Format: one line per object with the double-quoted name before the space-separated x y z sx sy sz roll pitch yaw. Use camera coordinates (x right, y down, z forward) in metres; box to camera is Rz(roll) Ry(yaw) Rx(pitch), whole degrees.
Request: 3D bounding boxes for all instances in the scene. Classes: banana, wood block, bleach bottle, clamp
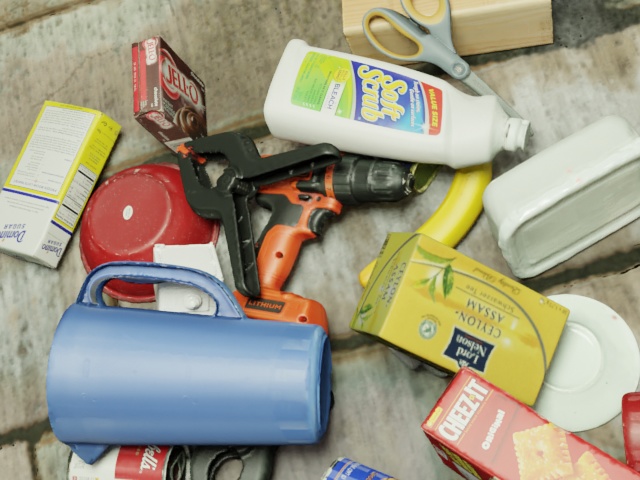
"banana" 0.115 -0.024 1.050 0.069 0.037 0.198 31 87 8
"wood block" 0.132 -0.248 1.105 0.206 0.090 0.091 -6 70 12
"bleach bottle" 0.078 -0.126 1.028 0.251 0.068 0.102 12 67 19
"clamp" -0.062 0.193 1.015 0.120 0.039 0.171 10 66 22
"clamp" -0.073 -0.060 1.059 0.164 0.036 0.210 -53 46 7

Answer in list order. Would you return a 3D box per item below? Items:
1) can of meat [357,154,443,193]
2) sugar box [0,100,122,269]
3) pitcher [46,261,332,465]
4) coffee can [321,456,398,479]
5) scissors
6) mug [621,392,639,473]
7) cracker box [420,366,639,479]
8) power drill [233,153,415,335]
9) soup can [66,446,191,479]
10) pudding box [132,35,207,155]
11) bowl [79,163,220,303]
"can of meat" 0.092 -0.112 1.084 0.084 0.057 0.102 32 81 25
"sugar box" -0.294 -0.062 1.165 0.093 0.048 0.176 14 76 33
"pitcher" -0.114 0.116 0.970 0.243 0.149 0.145 1 44 8
"coffee can" 0.065 0.261 0.926 0.140 0.102 0.103 19 76 20
"scissors" 0.139 -0.188 1.043 0.202 0.016 0.096 27 102 6
"mug" 0.304 0.161 0.916 0.082 0.093 0.117 -6 38 18
"cracker box" 0.198 0.201 0.880 0.214 0.164 0.072 32 78 22
"power drill" -0.007 0.001 1.051 0.185 0.057 0.187 4 69 34
"soup can" -0.182 0.222 1.024 0.102 0.068 0.068 1 70 15
"pudding box" -0.159 -0.149 1.131 0.039 0.113 0.090 -10 68 14
"bowl" -0.190 -0.018 1.123 0.162 0.055 0.162 -5 68 13
